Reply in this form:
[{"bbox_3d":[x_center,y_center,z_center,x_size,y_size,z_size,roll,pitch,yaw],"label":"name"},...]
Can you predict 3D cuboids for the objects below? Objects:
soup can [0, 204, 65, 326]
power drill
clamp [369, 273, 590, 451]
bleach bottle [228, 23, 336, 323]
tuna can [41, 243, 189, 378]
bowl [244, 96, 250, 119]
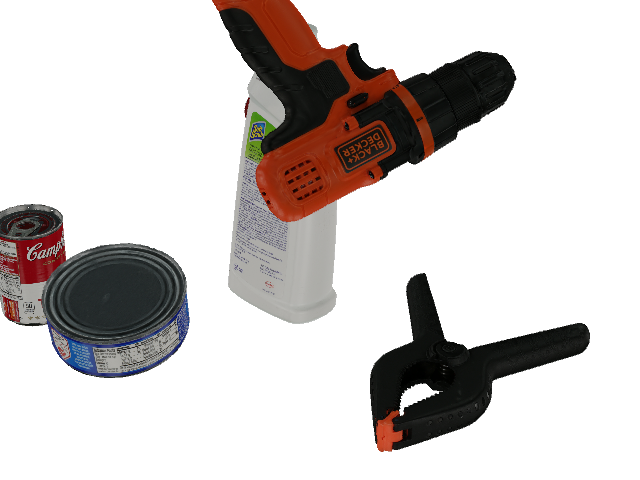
[{"bbox_3d":[-0.284,0.025,1.050,0.068,0.102,0.068,2,29,-1],"label":"soup can"},{"bbox_3d":[0.013,-0.129,0.676,0.184,0.187,0.057,-29,6,-10],"label":"power drill"},{"bbox_3d":[0.095,0.094,0.849,0.165,0.036,0.209,21,37,35],"label":"clamp"},{"bbox_3d":[-0.024,-0.060,0.923,0.103,0.251,0.067,24,30,33],"label":"bleach bottle"},{"bbox_3d":[-0.122,0.042,0.644,0.086,0.034,0.086,0,41,0],"label":"tuna can"},{"bbox_3d":[0.001,-0.126,1.149,0.162,0.055,0.162,-4,39,3],"label":"bowl"}]
